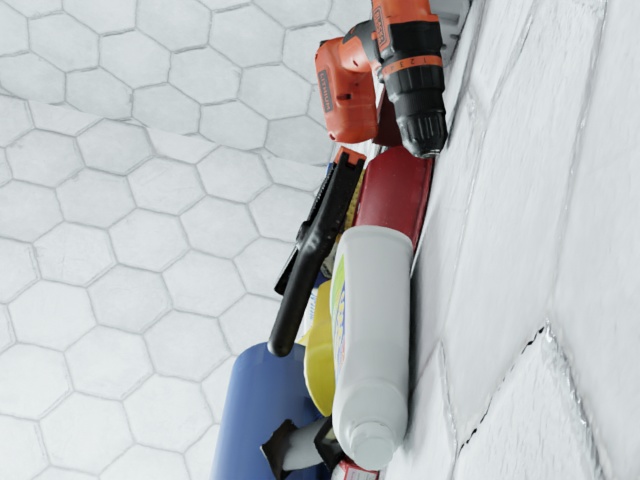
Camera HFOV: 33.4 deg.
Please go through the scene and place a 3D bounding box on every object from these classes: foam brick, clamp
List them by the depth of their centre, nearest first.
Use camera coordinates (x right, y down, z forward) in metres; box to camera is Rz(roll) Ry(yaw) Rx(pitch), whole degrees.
[{"bbox_3d":[0.087,-0.137,1.087,0.051,0.053,0.078,-80,5,-55],"label":"foam brick"},{"bbox_3d":[-0.007,0.001,1.093,0.164,0.036,0.210,-105,36,-76],"label":"clamp"}]

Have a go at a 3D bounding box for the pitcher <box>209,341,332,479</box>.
[{"bbox_3d":[-0.037,0.214,1.049,0.242,0.149,0.145,-87,-1,-49],"label":"pitcher"}]

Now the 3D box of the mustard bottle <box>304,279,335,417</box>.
[{"bbox_3d":[0.025,0.091,1.039,0.191,0.058,0.096,-79,-33,-62],"label":"mustard bottle"}]

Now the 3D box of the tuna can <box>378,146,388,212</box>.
[{"bbox_3d":[0.079,-0.070,1.141,0.086,0.033,0.086,-169,92,-88],"label":"tuna can"}]

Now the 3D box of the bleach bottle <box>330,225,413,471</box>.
[{"bbox_3d":[0.041,0.086,0.841,0.250,0.068,0.103,-86,5,-64],"label":"bleach bottle"}]

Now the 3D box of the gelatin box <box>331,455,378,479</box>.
[{"bbox_3d":[0.022,0.228,0.893,0.073,0.030,0.089,147,137,-85],"label":"gelatin box"}]

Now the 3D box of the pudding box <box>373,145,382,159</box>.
[{"bbox_3d":[0.089,-0.135,1.222,0.113,0.039,0.090,-77,1,-61],"label":"pudding box"}]

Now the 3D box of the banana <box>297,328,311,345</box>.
[{"bbox_3d":[-0.017,0.122,1.194,0.198,0.037,0.069,-43,16,56],"label":"banana"}]

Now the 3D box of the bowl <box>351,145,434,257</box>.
[{"bbox_3d":[0.063,-0.026,1.022,0.162,0.055,0.162,-170,93,-88],"label":"bowl"}]

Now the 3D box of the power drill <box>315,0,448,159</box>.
[{"bbox_3d":[0.057,-0.148,0.983,0.188,0.057,0.184,152,112,-68],"label":"power drill"}]

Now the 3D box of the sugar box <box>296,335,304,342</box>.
[{"bbox_3d":[-0.004,0.157,1.254,0.176,0.048,0.093,146,140,-67],"label":"sugar box"}]
